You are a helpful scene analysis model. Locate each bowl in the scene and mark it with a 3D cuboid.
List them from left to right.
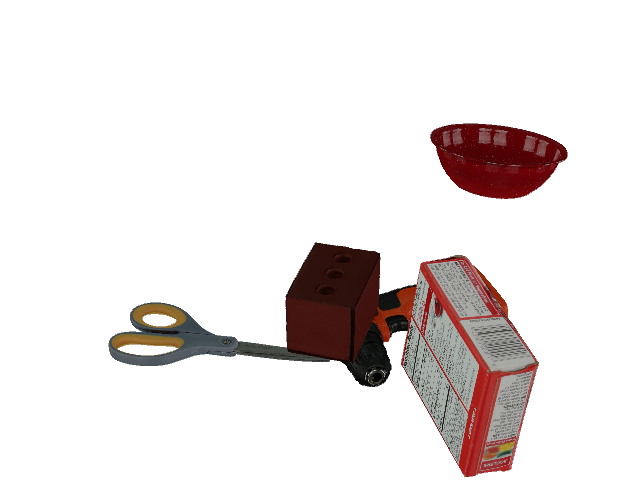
[{"bbox_3d":[0.207,-0.090,1.263,0.162,0.055,0.162,5,23,-2],"label":"bowl"}]

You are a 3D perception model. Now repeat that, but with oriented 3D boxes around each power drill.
[{"bbox_3d":[0.098,0.085,1.126,0.187,0.057,0.184,-6,28,-12],"label":"power drill"}]

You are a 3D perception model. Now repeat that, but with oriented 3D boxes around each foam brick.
[{"bbox_3d":[0.010,0.045,0.789,0.053,0.051,0.078,8,33,14],"label":"foam brick"}]

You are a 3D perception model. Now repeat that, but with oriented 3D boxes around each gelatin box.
[{"bbox_3d":[0.074,0.063,0.545,0.030,0.073,0.089,-7,37,-17],"label":"gelatin box"}]

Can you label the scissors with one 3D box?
[{"bbox_3d":[-0.097,0.088,1.006,0.201,0.016,0.096,-1,32,-9],"label":"scissors"}]
